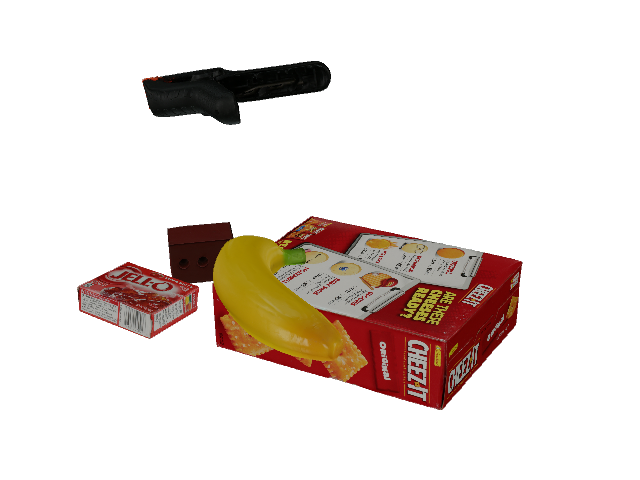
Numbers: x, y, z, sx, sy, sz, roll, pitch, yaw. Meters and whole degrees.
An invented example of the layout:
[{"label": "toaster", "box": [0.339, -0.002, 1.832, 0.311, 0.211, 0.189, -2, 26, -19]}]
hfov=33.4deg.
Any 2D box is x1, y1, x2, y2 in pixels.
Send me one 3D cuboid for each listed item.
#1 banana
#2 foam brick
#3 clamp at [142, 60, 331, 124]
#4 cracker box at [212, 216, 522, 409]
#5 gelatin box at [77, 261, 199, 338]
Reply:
[{"label": "banana", "box": [-0.033, 0.029, 0.676, 0.069, 0.037, 0.198, -3, 17, -6]}, {"label": "foam brick", "box": [-0.140, 0.015, 1.257, 0.078, 0.053, 0.051, -7, 27, -7]}, {"label": "clamp", "box": [-0.077, -0.125, 0.880, 0.120, 0.039, 0.172, -17, 21, -37]}, {"label": "cracker box", "box": [0.041, 0.055, 0.908, 0.214, 0.072, 0.163, 13, 28, 28]}, {"label": "gelatin box", "box": [-0.172, 0.054, 1.005, 0.089, 0.030, 0.073, 18, 26, 26]}]
